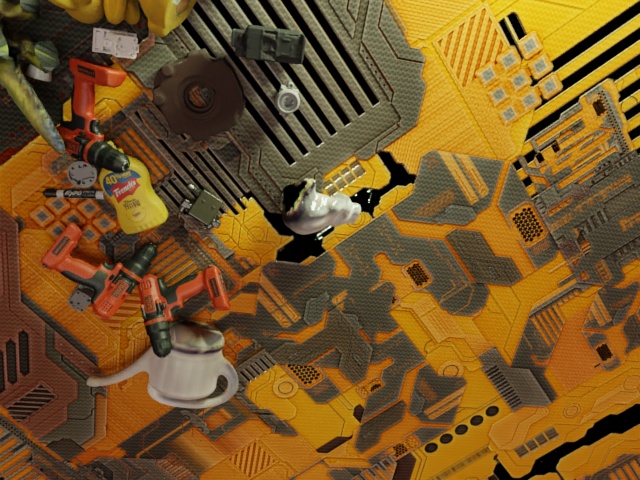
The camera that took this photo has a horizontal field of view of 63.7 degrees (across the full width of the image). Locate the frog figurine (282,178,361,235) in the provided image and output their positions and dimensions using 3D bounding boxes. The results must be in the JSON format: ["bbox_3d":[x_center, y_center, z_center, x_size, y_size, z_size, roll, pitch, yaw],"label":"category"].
[{"bbox_3d":[0.003,-0.055,1.099,0.158,0.125,0.135,29,140,-27],"label":"frog figurine"}]

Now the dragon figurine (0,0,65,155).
[{"bbox_3d":[-0.602,-0.344,0.901,0.243,0.124,0.402,7,119,23],"label":"dragon figurine"}]

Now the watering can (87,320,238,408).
[{"bbox_3d":[-0.357,0.291,1.200,0.347,0.106,0.221,12,109,-9],"label":"watering can"}]
